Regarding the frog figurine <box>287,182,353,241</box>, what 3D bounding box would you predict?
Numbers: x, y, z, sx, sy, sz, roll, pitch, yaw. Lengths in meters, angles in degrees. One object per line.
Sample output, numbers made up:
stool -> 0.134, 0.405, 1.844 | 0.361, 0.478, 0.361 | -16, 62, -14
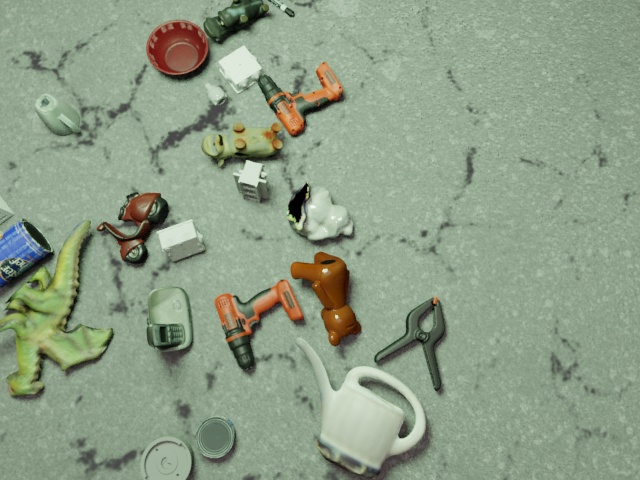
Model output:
frog figurine -> 0.004, -0.064, 1.270 | 0.158, 0.121, 0.140 | 16, 64, -35

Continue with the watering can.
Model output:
watering can -> 0.061, 0.380, 1.145 | 0.348, 0.103, 0.226 | 27, 78, 3

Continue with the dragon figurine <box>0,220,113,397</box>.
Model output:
dragon figurine -> -0.593, 0.178, 1.191 | 0.241, 0.122, 0.413 | 40, 80, -11
